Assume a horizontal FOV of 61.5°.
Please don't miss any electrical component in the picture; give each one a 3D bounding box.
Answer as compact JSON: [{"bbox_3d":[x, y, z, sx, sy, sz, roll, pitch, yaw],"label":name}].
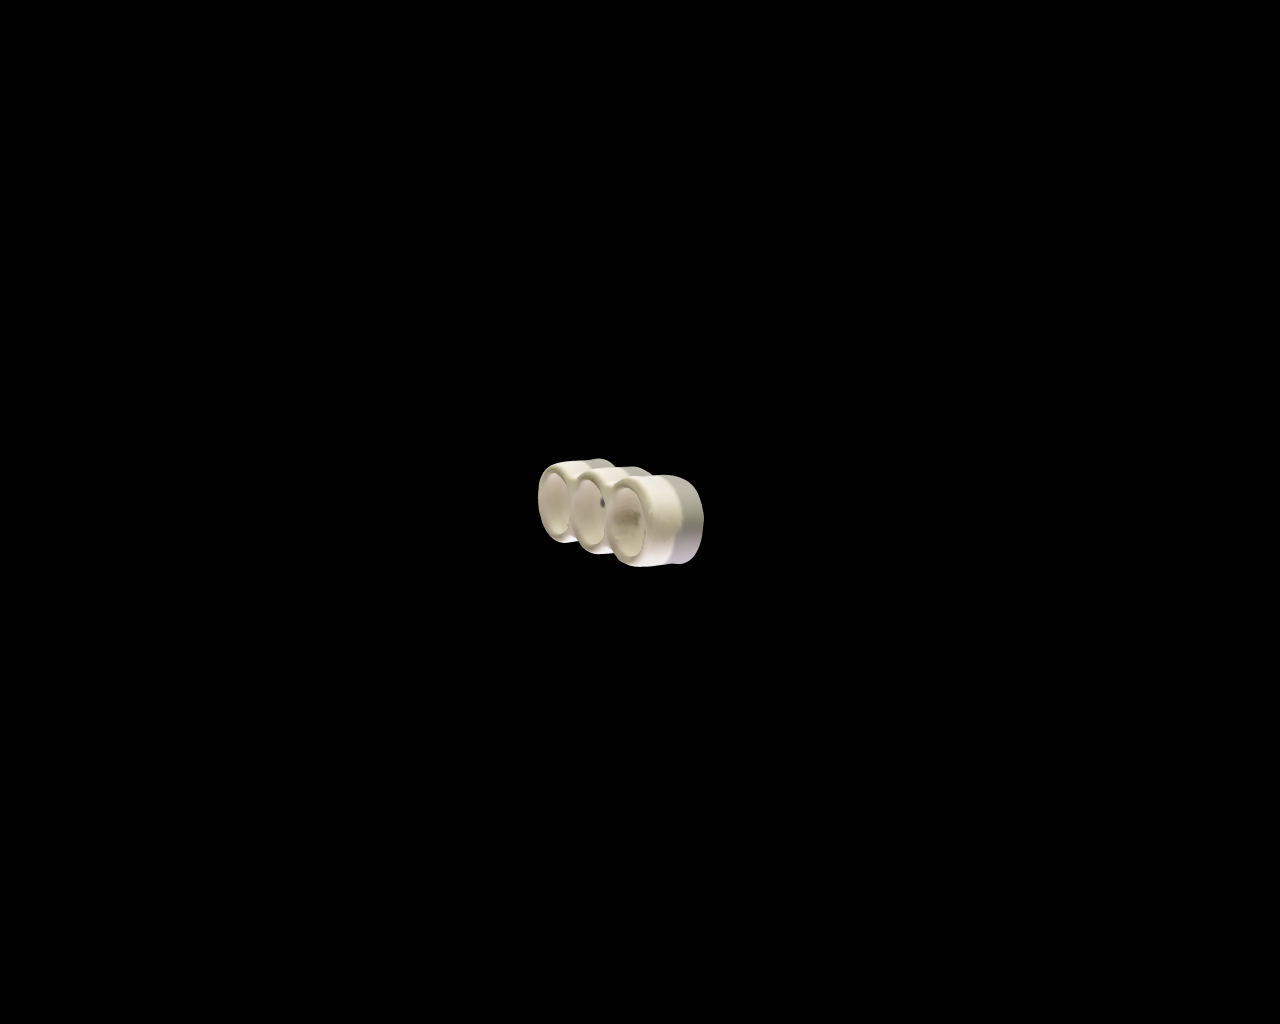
[{"bbox_3d":[0.001,-0.003,0.650,0.074,0.052,0.138,-6,11,-31],"label":"electrical component"}]
